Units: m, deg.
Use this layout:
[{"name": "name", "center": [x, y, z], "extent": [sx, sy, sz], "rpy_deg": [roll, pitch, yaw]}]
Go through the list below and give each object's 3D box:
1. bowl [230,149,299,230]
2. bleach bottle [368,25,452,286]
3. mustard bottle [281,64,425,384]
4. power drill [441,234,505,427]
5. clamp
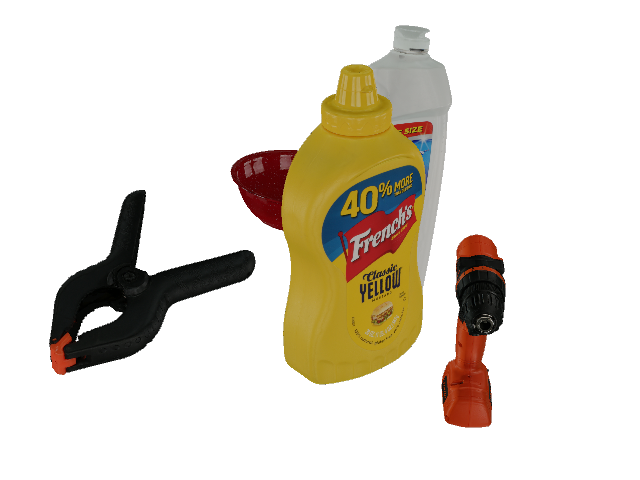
[{"name": "bowl", "center": [-0.029, -0.053, 1.268], "extent": [0.162, 0.055, 0.162], "rpy_deg": [6, 26, -3]}, {"name": "bleach bottle", "center": [0.058, -0.065, 0.952], "extent": [0.102, 0.251, 0.068], "rpy_deg": [7, 20, 2]}, {"name": "mustard bottle", "center": [0.021, -0.012, 0.643], "extent": [0.096, 0.192, 0.058], "rpy_deg": [-20, 34, -32]}, {"name": "power drill", "center": [0.169, 0.108, 1.167], "extent": [0.057, 0.188, 0.184], "rpy_deg": [6, 25, 5]}, {"name": "clamp", "center": [-0.145, 0.028, 0.796], "extent": [0.120, 0.039, 0.171], "rpy_deg": [32, 49, 27]}]
